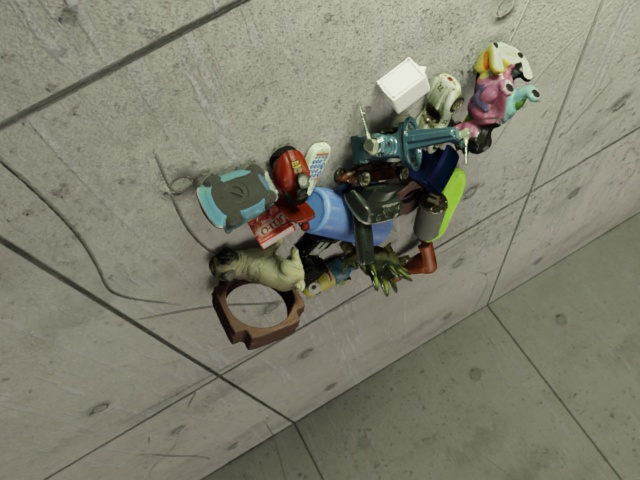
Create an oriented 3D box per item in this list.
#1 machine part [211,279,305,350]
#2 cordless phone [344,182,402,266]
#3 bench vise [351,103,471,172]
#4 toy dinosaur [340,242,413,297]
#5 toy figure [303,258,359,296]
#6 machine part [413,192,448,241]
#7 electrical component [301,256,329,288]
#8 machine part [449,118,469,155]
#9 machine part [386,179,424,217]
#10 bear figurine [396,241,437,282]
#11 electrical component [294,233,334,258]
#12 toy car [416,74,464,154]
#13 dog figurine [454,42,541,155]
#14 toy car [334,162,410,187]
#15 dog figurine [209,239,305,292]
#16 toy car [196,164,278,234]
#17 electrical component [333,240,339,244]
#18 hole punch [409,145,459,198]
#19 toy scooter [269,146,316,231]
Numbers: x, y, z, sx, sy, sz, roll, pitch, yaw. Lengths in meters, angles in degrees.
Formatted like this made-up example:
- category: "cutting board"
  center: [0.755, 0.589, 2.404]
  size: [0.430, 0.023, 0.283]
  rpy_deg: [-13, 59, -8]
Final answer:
- category: "machine part"
  center: [-0.157, 0.162, 1.359]
  size: [0.201, 0.201, 0.087]
  rpy_deg: [-17, 152, -28]
- category: "cordless phone"
  center: [0.131, -0.038, 1.248]
  size: [0.089, 0.184, 0.146]
  rpy_deg: [4, -167, 43]
- category: "bench vise"
  center: [0.194, -0.211, 1.147]
  size: [0.241, 0.128, 0.223]
  rpy_deg: [-4, 174, 27]
- category: "toy dinosaur"
  center: [0.160, 0.059, 1.535]
  size: [0.105, 0.199, 0.471]
  rpy_deg: [-49, 151, 23]
- category: "toy figure"
  center: [0.024, 0.108, 1.601]
  size: [0.180, 0.082, 0.089]
  rpy_deg: [-27, 152, -16]
- category: "machine part"
  center: [0.308, -0.065, 1.501]
  size: [0.079, 0.079, 0.243]
  rpy_deg: [-27, 156, -11]
- category: "electrical component"
  center: [-0.058, 0.096, 1.500]
  size: [0.134, 0.058, 0.114]
  rpy_deg: [-35, 156, 19]
- category: "machine part"
  center: [0.328, -0.266, 1.312]
  size: [0.039, 0.084, 0.138]
  rpy_deg: [-15, 154, 30]
- category: "machine part"
  center: [0.237, -0.131, 1.452]
  size: [0.179, 0.056, 0.179]
  rpy_deg: [-27, 154, -15]
- category: "bear figurine"
  center: [0.292, 0.071, 1.820]
  size: [0.196, 0.131, 0.120]
  rpy_deg: [-10, -163, 19]
- category: "electrical component"
  center: [-0.003, -0.004, 1.415]
  size: [0.075, 0.048, 0.119]
  rpy_deg: [0, 139, -48]
- category: "toy car"
  center: [0.260, -0.279, 1.206]
  size: [0.056, 0.074, 0.201]
  rpy_deg: [-23, 152, -25]
- category: "dog figurine"
  center: [0.364, -0.302, 1.199]
  size: [0.108, 0.191, 0.219]
  rpy_deg: [1, 156, -27]
- category: "toy car"
  center: [0.120, -0.156, 1.244]
  size: [0.202, 0.089, 0.053]
  rpy_deg: [-11, 109, -40]
- category: "dog figurine"
  center: [-0.149, 0.080, 1.276]
  size: [0.190, 0.172, 0.121]
  rpy_deg: [-24, 142, -32]
- category: "toy car"
  center: [-0.170, -0.079, 1.068]
  size: [0.162, 0.109, 0.103]
  rpy_deg: [-30, 179, -31]
- category: "electrical component"
  center: [0.054, -0.016, 1.485]
  size: [0.063, 0.021, 0.094]
  rpy_deg: [-30, 154, -6]
- category: "hole punch"
  center: [0.294, -0.177, 1.332]
  size: [0.115, 0.092, 0.142]
  rpy_deg: [25, 90, -38]
- category: "toy scooter"
  center: [-0.053, -0.096, 1.110]
  size: [0.075, 0.135, 0.183]
  rpy_deg: [-19, 149, -22]
